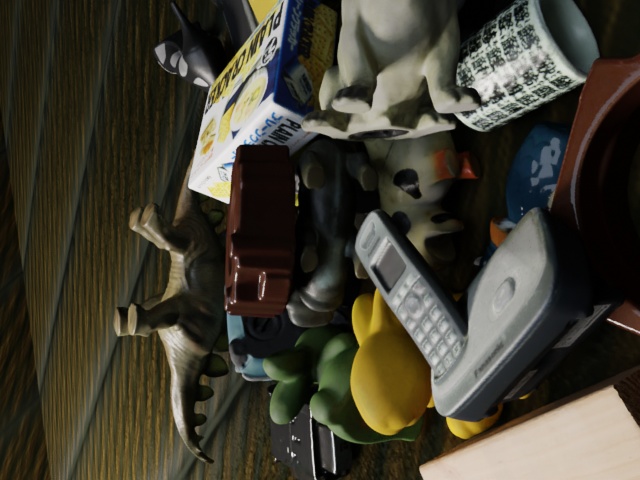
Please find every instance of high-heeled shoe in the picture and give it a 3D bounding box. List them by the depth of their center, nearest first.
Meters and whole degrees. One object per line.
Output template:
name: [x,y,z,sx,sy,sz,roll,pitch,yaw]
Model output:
high-heeled shoe: [-0.185,-0.259,0.821,0.145,0.086,0.249,59,169,-4]

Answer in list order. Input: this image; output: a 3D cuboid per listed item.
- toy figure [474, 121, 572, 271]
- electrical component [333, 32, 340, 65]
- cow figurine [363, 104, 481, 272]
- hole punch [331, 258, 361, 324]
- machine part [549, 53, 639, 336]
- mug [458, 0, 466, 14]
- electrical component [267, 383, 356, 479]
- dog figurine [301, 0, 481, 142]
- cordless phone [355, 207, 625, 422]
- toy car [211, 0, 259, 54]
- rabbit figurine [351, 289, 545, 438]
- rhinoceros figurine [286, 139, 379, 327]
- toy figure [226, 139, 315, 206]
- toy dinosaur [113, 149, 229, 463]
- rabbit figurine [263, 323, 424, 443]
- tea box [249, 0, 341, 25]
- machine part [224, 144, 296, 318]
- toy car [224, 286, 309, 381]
toy figure: [0.173,-0.018,0.443,0.058,0.064,0.154,20,117,14]
electrical component: [0.054,-0.194,0.567,0.119,0.048,0.075,-34,69,48]
cow figurine: [0.084,-0.063,0.525,0.127,0.085,0.195,-24,80,43]
hole punch: [-0.005,0.027,0.659,0.142,0.092,0.115,16,135,45]
machine part: [0.257,-0.030,0.320,0.202,0.087,0.200,25,115,44]
mug: [0.077,-0.227,0.478,0.081,0.107,0.109,172,121,-84]
electrical component: [-0.011,0.254,0.710,0.134,0.058,0.114,-2,96,51]
dog figurine: [0.048,-0.180,0.414,0.172,0.121,0.190,173,95,-72]
cordless phone: [0.100,0.019,0.391,0.184,0.089,0.146,55,136,35]
toy car: [-0.097,-0.297,0.728,0.073,0.056,0.201,-29,76,55]
rabbit figurine: [0.094,0.098,0.469,0.162,0.173,0.122,61,140,19]
rhinoceros figurine: [-0.001,-0.002,0.521,0.112,0.073,0.190,-140,52,-62]
toy figure: [-0.065,-0.071,0.707,0.180,0.082,0.089,-47,59,47]
toy dinosaur: [-0.184,0.102,0.775,0.105,0.198,0.470,16,98,57]
rabbit figurine: [0.016,0.156,0.609,0.170,0.159,0.121,26,126,62]
tea box: [-0.045,-0.330,0.650,0.098,0.068,0.169,-43,64,44]
machine part: [-0.064,-0.007,0.533,0.179,0.056,0.179,-176,90,-78]
toy car: [-0.077,0.124,0.738,0.102,0.109,0.162,99,154,-54]
